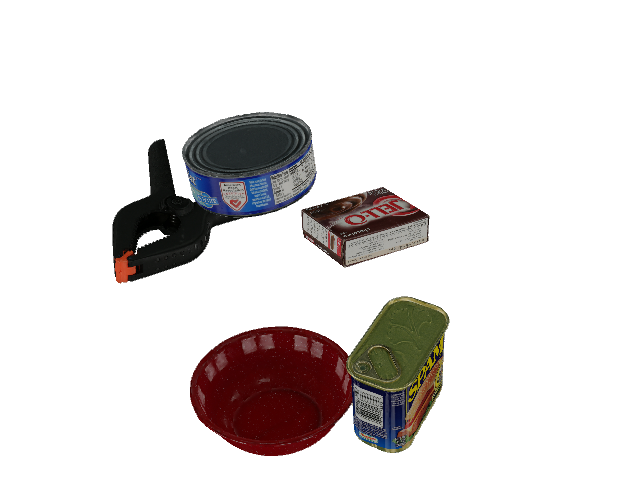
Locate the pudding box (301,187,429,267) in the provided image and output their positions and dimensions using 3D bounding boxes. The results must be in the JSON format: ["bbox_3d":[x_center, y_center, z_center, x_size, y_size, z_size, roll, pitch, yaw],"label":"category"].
[{"bbox_3d":[0.049,-0.016,1.167,0.113,0.039,0.090,-18,30,-25],"label":"pudding box"}]

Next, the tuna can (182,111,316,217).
[{"bbox_3d":[-0.046,-0.051,0.705,0.086,0.034,0.086,-6,33,4],"label":"tuna can"}]

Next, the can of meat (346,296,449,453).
[{"bbox_3d":[0.065,0.112,0.883,0.057,0.084,0.102,18,45,23],"label":"can of meat"}]

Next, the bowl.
[{"bbox_3d":[-0.044,0.156,1.038,0.162,0.055,0.162,-3,37,2],"label":"bowl"}]

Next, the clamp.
[{"bbox_3d":[-0.148,-0.030,1.054,0.165,0.036,0.209,23,41,22],"label":"clamp"}]
